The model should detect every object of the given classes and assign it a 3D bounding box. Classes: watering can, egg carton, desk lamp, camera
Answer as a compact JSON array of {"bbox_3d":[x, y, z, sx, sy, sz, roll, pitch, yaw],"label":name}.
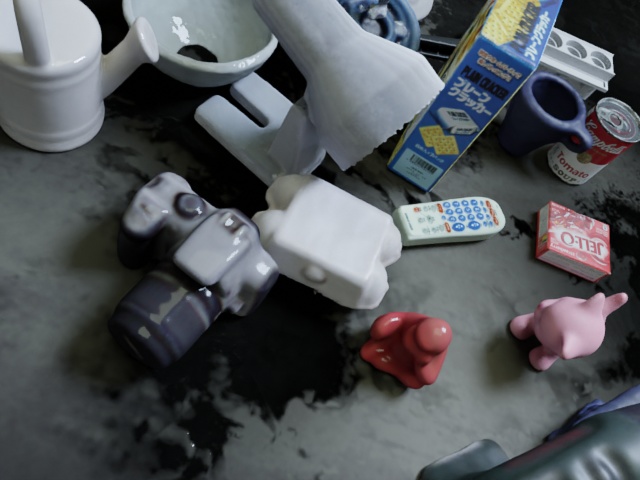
[{"bbox_3d":[-0.236,-0.175,0.503,0.173,0.194,0.101,-23,72,-28],"label":"watering can"},{"bbox_3d":[0.005,0.002,0.569,0.150,0.069,0.107,27,57,-5],"label":"egg carton"},{"bbox_3d":[-0.010,-0.139,0.554,0.203,0.213,0.118,40,57,4],"label":"desk lamp"},{"bbox_3d":[-0.124,0.028,0.490,0.143,0.100,0.137,38,57,3],"label":"camera"}]

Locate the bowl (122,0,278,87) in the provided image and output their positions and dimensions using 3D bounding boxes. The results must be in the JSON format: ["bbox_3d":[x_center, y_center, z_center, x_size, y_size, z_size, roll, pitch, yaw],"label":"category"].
[{"bbox_3d":[-0.134,-0.229,0.639,0.168,0.074,0.167,9,61,-15],"label":"bowl"}]

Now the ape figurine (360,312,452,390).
[{"bbox_3d":[0.090,0.097,0.536,0.076,0.092,0.077,-13,68,-25],"label":"ape figurine"}]

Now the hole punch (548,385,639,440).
[{"bbox_3d":[0.296,0.209,0.550,0.101,0.091,0.108,-22,72,-28],"label":"hole punch"}]

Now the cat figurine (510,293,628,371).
[{"bbox_3d":[0.263,0.085,0.589,0.128,0.117,0.067,-17,70,-27],"label":"cat figurine"}]

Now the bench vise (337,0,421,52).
[{"bbox_3d":[0.043,-0.281,0.645,0.122,0.219,0.207,-35,79,-31],"label":"bench vise"}]

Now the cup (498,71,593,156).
[{"bbox_3d":[0.282,-0.142,0.731,0.092,0.095,0.117,-32,77,-30],"label":"cup"}]

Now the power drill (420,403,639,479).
[{"bbox_3d":[0.175,0.187,0.449,0.230,0.208,0.075,-15,69,-26],"label":"power drill"}]

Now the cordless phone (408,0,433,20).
[{"bbox_3d":[0.106,-0.366,0.733,0.148,0.185,0.094,-29,75,-30],"label":"cordless phone"}]
